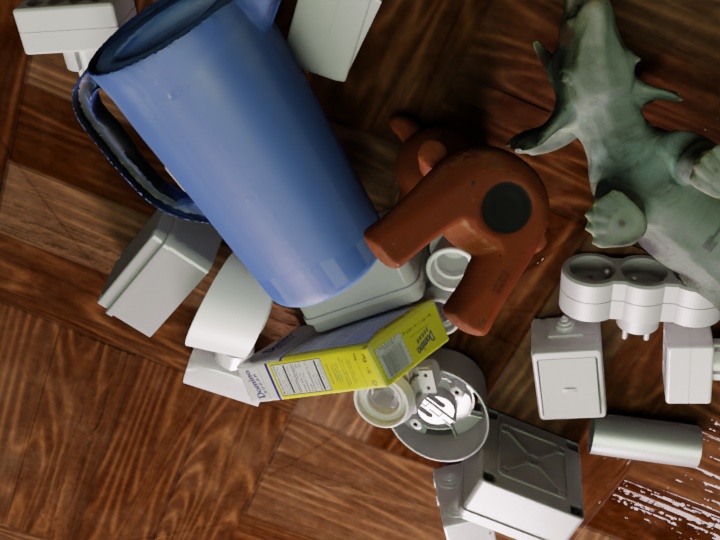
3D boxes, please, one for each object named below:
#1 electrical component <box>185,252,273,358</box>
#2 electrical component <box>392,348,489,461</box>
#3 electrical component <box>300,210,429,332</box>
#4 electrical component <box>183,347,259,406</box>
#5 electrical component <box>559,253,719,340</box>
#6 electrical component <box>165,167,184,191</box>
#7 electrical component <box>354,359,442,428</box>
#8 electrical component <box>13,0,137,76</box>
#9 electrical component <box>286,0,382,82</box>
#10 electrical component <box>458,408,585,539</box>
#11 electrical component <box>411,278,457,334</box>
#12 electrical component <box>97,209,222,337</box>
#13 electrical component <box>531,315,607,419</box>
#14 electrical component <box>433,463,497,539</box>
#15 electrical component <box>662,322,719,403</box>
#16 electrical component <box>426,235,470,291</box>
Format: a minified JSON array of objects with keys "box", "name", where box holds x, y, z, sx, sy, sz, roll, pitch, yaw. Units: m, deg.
[{"box":[-0.114,0.030,0.968,0.064,0.099,0.099,20,126,-12],"name":"electrical component"},{"box":[0.074,0.126,1.022,0.099,0.064,0.099,5,125,7],"name":"electrical component"},{"box":[0.000,0.000,0.940,0.113,0.078,0.057,-19,116,21],"name":"electrical component"},{"box":[-0.125,0.088,1.043,0.077,0.043,0.079,18,125,-3],"name":"electrical component"},{"box":[0.243,0.031,0.934,0.138,0.052,0.073,3,124,8],"name":"electrical component"},{"box":[-0.117,-0.090,0.907,0.096,0.061,0.061,-26,116,25],"name":"electrical component"},{"box":[0.028,0.106,0.973,0.078,0.057,0.058,-5,110,24],"name":"electrical component"},{"box":[-0.223,-0.185,0.868,0.083,0.047,0.075,-1,124,10],"name":"electrical component"},{"box":[-0.020,-0.190,0.821,0.061,0.061,0.096,18,125,-3],"name":"electrical component"},{"box":[0.154,0.200,1.034,0.109,0.108,0.056,22,123,-6],"name":"electrical component"},{"box":[0.071,0.026,0.959,0.066,0.055,0.048,-19,119,22],"name":"electrical component"},{"box":[-0.179,-0.006,0.967,0.057,0.078,0.113,34,123,-17],"name":"electrical component"},{"box":[0.189,0.086,0.976,0.062,0.061,0.096,-4,124,13],"name":"electrical component"},{"box":[0.108,0.252,1.084,0.048,0.099,0.099,-14,122,4],"name":"electrical component"},{"box":[0.312,0.080,0.960,0.077,0.047,0.065,-1,124,12],"name":"electrical component"},{"box":[0.082,-0.015,0.929,0.045,0.055,0.045,5,125,7],"name":"electrical component"}]
